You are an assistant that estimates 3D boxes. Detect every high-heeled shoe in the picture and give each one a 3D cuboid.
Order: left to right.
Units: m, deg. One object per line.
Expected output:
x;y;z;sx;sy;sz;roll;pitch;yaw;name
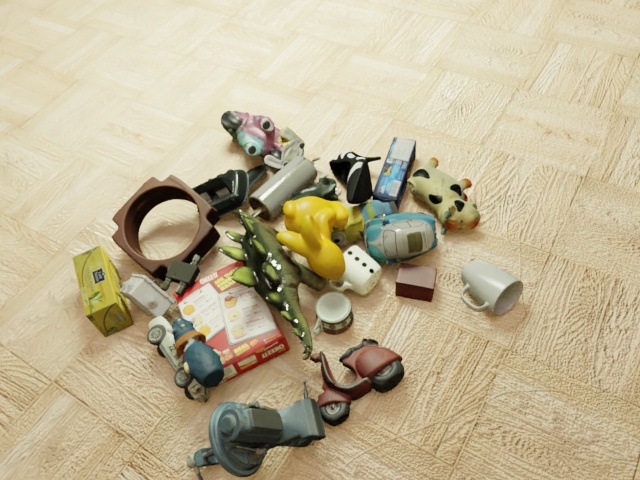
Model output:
0.054;-0.145;1.245;0.145;0.086;0.249;-5;28;26;high-heeled shoe

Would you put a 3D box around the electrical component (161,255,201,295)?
-0.286;0.068;1.110;0.063;0.021;0.094;15;63;18;electrical component

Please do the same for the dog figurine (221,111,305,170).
-0.158;-0.267;1.393;0.108;0.191;0.219;-62;33;7;dog figurine

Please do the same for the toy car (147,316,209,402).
-0.273;0.231;1.040;0.056;0.073;0.202;-35;56;-18;toy car

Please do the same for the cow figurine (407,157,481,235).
0.278;-0.092;1.208;0.127;0.085;0.195;-32;57;-24;cow figurine

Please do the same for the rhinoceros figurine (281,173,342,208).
-0.013;-0.098;1.227;0.112;0.073;0.190;-33;7;26;rhinoceros figurine

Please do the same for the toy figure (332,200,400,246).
0.086;-0.042;1.199;0.180;0.082;0.089;-19;44;-2;toy figure

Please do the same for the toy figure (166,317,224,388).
-0.230;0.202;0.979;0.155;0.064;0.057;42;112;39;toy figure

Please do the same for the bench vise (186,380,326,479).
-0.118;0.332;0.899;0.241;0.223;0.129;-33;65;23;bench vise

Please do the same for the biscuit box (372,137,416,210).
0.180;-0.154;1.283;0.059;0.062;0.203;13;56;16;biscuit box

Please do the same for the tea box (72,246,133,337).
-0.465;0.108;1.148;0.068;0.098;0.170;-25;55;-11;tea box

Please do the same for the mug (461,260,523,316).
0.325;0.095;1.065;0.109;0.080;0.107;-34;44;-12;mug

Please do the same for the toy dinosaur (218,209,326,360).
-0.092;0.066;1.056;0.105;0.198;0.472;-50;48;12;toy dinosaur

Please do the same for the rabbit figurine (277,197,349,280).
-0.002;-0.003;1.063;0.122;0.162;0.173;-32;59;19;rabbit figurine

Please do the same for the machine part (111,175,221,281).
-0.342;-0.027;1.205;0.202;0.087;0.201;37;79;16;machine part

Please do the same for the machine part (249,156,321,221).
-0.087;-0.125;1.289;0.079;0.079;0.243;31;62;27;machine part

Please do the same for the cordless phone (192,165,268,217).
-0.217;-0.135;1.321;0.147;0.088;0.184;-18;19;31;cordless phone

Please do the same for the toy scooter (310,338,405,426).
0.056;0.240;0.990;0.184;0.075;0.135;-31;54;-10;toy scooter

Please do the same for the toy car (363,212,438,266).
0.177;0.000;1.120;0.162;0.109;0.103;-7;13;-5;toy car
